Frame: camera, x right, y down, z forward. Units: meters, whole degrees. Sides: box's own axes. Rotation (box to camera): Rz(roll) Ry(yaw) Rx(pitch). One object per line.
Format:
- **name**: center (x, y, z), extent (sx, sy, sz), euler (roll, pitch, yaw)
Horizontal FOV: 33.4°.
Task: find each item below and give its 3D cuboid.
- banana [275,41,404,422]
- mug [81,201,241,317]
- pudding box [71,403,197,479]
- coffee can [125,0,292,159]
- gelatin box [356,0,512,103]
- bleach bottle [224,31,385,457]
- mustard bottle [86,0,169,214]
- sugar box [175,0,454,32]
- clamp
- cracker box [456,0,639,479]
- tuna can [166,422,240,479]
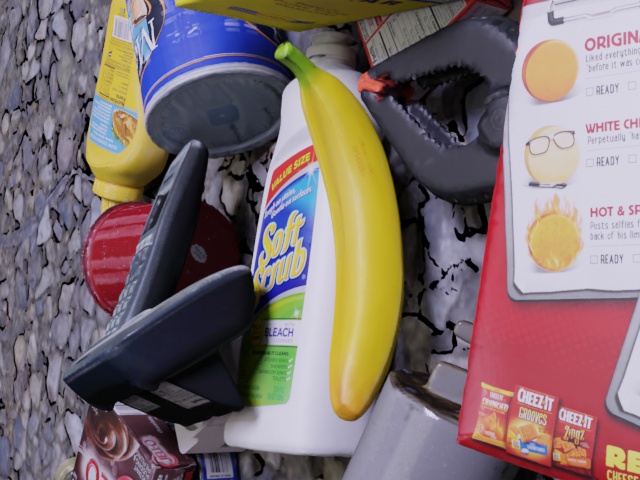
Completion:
- **banana**: center (0.015, -0.005, 0.566), extent (0.037, 0.069, 0.198), euler (-22, 76, 49)
- **mug**: center (-0.113, 0.026, 0.768), extent (0.082, 0.093, 0.117), euler (-7, 70, 49)
- **pudding box**: center (-0.136, 0.168, 0.764), extent (0.114, 0.039, 0.090), euler (39, 117, 50)
- **coffee can**: center (-0.079, -0.142, 0.732), extent (0.103, 0.102, 0.140), euler (-41, 53, 44)
- **gelatin box**: center (0.059, -0.131, 0.599), extent (0.089, 0.030, 0.073), euler (-45, 52, 43)
- **bleach bottle**: center (-0.004, 0.001, 0.643), extent (0.103, 0.068, 0.251), euler (-11, 73, 57)
- **mustard bottle**: center (-0.150, -0.108, 0.867), extent (0.096, 0.058, 0.192), euler (27, 108, 47)
- **sugar box**: center (0.004, -0.146, 0.570), extent (0.177, 0.093, 0.048), euler (9, 95, 55)
- **clamp**: center (0.103, -0.064, 0.507), extent (0.210, 0.036, 0.165), euler (32, 110, 42)
- **cracker box**: center (0.149, -0.007, 0.390), extent (0.164, 0.071, 0.214), euler (12, 96, 40)
- **tuna can**: center (-0.093, 0.174, 0.768), extent (0.086, 0.033, 0.086), euler (-11, 77, 54)
